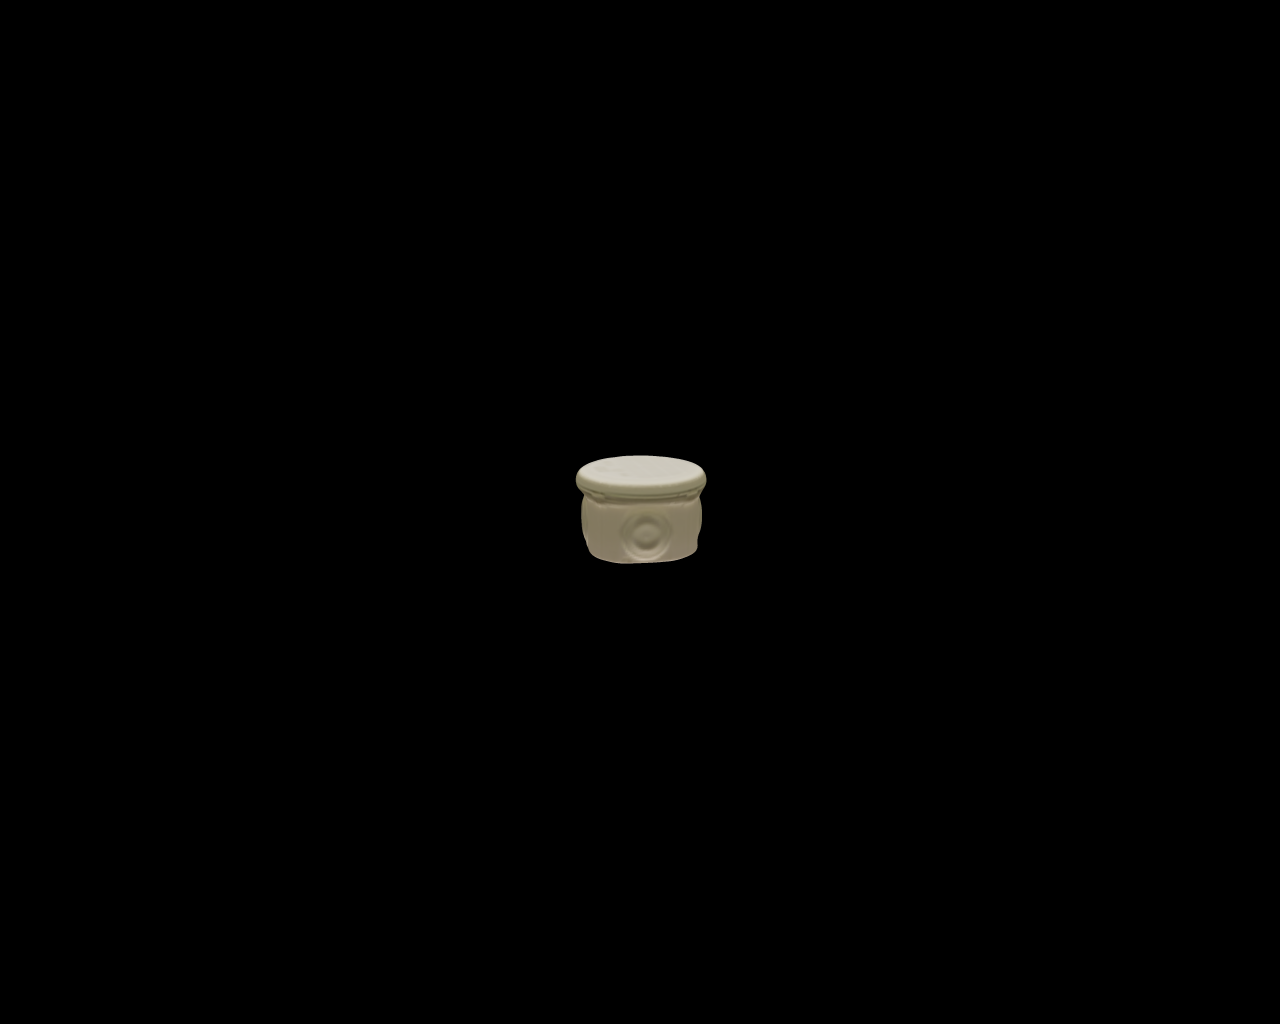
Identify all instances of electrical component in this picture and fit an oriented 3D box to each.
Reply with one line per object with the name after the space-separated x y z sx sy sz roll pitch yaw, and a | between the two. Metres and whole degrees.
0.001 -0.003 0.650 0.080 0.051 0.080 0 16 0 | electrical component
